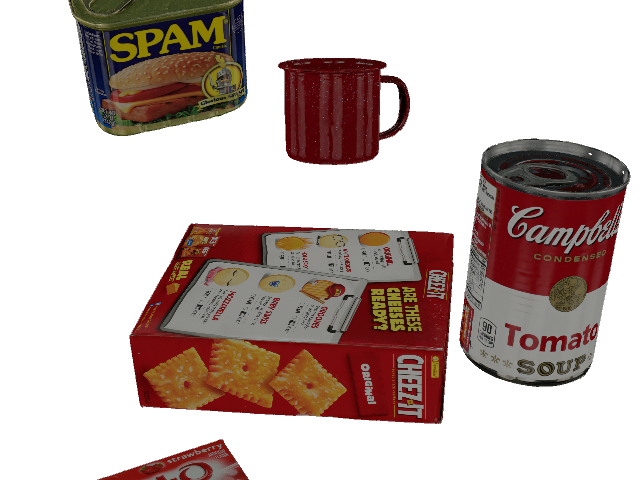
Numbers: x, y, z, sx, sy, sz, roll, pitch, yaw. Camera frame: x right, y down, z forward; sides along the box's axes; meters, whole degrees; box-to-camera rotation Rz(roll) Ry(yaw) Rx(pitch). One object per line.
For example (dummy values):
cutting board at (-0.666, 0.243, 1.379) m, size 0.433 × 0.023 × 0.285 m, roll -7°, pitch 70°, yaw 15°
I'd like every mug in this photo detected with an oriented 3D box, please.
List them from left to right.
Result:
mug at (0.022, -0.113, 0.924) m, size 0.117 × 0.081 × 0.093 m, roll -5°, pitch 16°, yaw -18°

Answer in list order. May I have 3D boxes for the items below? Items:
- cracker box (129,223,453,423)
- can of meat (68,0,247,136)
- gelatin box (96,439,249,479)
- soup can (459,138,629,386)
cracker box at (-0.012, 0.057, 0.785) m, size 0.214 × 0.072 × 0.164 m, roll 2°, pitch 29°, yaw 9°
can of meat at (-0.094, -0.116, 0.641) m, size 0.102 × 0.084 × 0.057 m, roll -13°, pitch 47°, yaw -14°
gelatin box at (-0.080, 0.148, 0.573) m, size 0.089 × 0.030 × 0.073 m, roll -14°, pitch 27°, yaw -21°
soup can at (0.105, 0.010, 0.514) m, size 0.068 × 0.102 × 0.068 m, roll 3°, pitch 25°, yaw -2°
